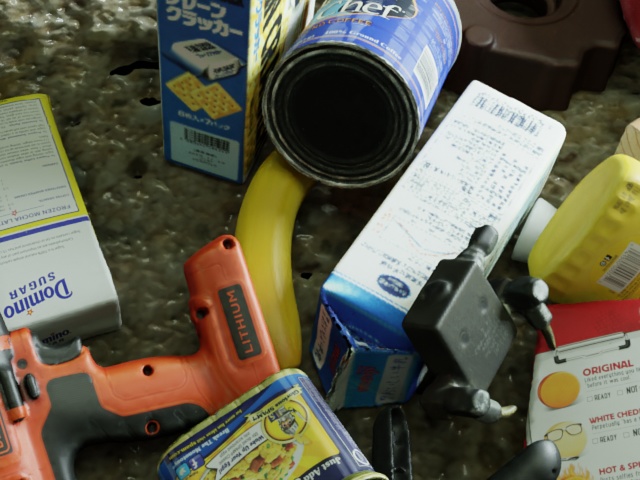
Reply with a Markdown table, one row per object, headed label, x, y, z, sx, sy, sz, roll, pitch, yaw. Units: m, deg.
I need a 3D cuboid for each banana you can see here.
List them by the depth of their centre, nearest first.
| label | x | y | z | sx | sy | sz | roll | pitch | yaw |
| --- | --- | --- | --- | --- | --- | --- | --- | --- | --- |
| banana | -0.021 | -0.006 | 0.697 | 0.069 | 0.037 | 0.197 | 13 | 55 | 8 |

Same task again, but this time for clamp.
| label | x | y | z | sx | sy | sz | roll | pitch | yaw |
| --- | --- | --- | --- | --- | --- | --- | --- | --- | --- |
| clamp | 0.042 | 0.163 | 0.569 | 0.171 | 0.039 | 0.120 | -53 | 32 | -17 |

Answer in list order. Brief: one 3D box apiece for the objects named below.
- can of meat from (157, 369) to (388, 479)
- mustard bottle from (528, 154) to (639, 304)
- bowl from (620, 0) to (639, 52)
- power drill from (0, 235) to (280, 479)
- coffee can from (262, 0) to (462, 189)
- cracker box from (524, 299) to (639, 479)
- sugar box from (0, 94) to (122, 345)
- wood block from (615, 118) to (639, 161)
| label | x | y | z | sx | sy | sz | roll | pitch | yaw |
| --- | --- | --- | --- | --- | --- | --- | --- | --- | --- |
| can of meat | -0.025 | 0.128 | 0.559 | 0.102 | 0.057 | 0.084 | -33 | 51 | -8 |
| mustard bottle | 0.230 | 0.031 | 0.647 | 0.191 | 0.096 | 0.058 | 28 | 28 | -11 |
| bowl | 0.264 | -0.182 | 0.792 | 0.055 | 0.162 | 0.162 | -14 | 46 | 35 |
| power drill | -0.127 | 0.059 | 0.602 | 0.187 | 0.057 | 0.184 | -18 | 85 | -15 |
| coffee can | 0.032 | -0.113 | 0.712 | 0.103 | 0.103 | 0.140 | 17 | 38 | 8 |
| cracker box | 0.193 | 0.134 | 0.560 | 0.164 | 0.072 | 0.213 | -6 | 50 | 28 |
| sugar box | -0.196 | -0.010 | 0.683 | 0.093 | 0.048 | 0.176 | -16 | 61 | -15 |
| wood block | 0.300 | -0.067 | 0.730 | 0.205 | 0.091 | 0.090 | -30 | 63 | -23 |
